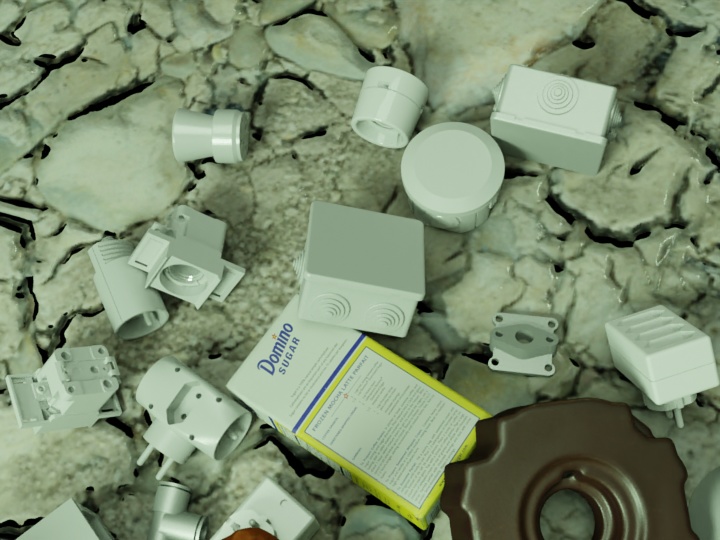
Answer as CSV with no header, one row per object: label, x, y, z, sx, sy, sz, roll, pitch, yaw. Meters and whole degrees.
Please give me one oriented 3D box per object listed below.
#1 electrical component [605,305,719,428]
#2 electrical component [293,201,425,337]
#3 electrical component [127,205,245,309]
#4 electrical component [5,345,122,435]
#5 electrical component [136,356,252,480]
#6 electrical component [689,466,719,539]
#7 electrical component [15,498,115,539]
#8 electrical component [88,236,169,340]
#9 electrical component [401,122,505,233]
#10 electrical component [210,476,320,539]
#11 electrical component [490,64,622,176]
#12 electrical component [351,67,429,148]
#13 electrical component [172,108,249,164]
electrical component,0.220,0.076,0.774,0.047,0.083,0.075,-18,105,-3
electrical component,0.000,0.000,0.806,0.100,0.048,0.099,11,40,-7
electrical component,-0.132,-0.012,0.835,0.081,0.042,0.063,25,45,-21
electrical component,-0.214,0.087,0.795,0.081,0.064,0.042,-3,59,-42
electrical component,-0.133,0.116,0.795,0.077,0.043,0.079,33,82,19
electrical component,0.286,0.175,0.740,0.099,0.064,0.099,3,70,-9
electrical component,-0.185,0.247,0.734,0.089,0.061,0.150,-37,70,-11
electrical component,-0.185,0.009,0.844,0.043,0.043,0.081,-25,68,-6
electrical component,0.073,-0.072,0.854,0.080,0.051,0.080,-2,67,4
electrical component,-0.075,0.187,0.743,0.047,0.075,0.083,38,75,17
electrical component,0.152,-0.117,0.842,0.100,0.099,0.048,15,82,10
electrical component,0.023,-0.132,0.881,0.055,0.055,0.047,17,74,11
electrical component,-0.123,-0.111,0.888,0.055,0.045,0.045,2,68,5
